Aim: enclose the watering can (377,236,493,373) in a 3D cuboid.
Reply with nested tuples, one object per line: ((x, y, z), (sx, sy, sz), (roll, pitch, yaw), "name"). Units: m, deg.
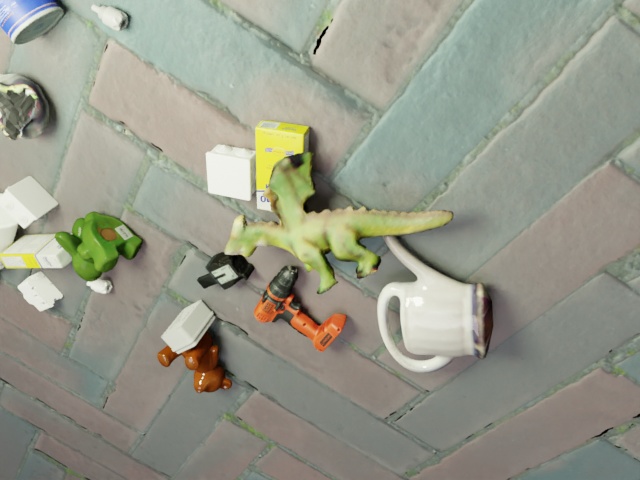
((0.219, 0.116, 1.003), (0.224, 0.106, 0.342), (-1, 112, 18), "watering can")

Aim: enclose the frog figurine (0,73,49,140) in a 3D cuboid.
((-0.621, -0.267, 1.041), (0.160, 0.124, 0.135), (14, 146, 55), "frog figurine")

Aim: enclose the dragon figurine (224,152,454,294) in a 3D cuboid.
((0.003, -0.047, 0.926), (0.406, 0.125, 0.240), (-27, 110, 23), "dragon figurine")
